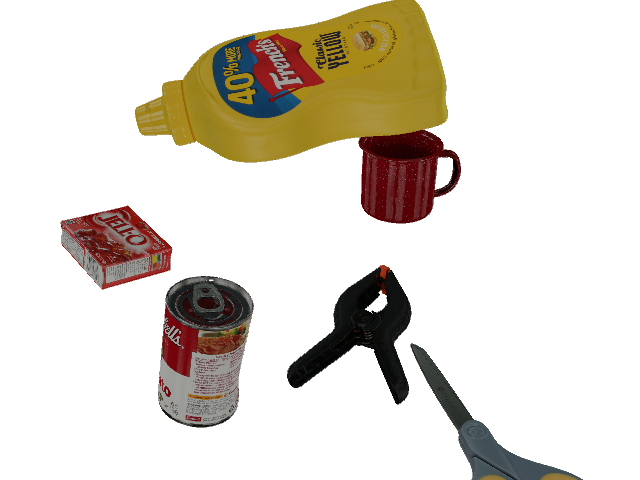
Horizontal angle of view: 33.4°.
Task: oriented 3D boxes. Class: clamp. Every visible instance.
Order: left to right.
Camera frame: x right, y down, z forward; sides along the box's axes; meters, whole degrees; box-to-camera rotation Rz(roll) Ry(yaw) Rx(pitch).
[{"bbox_3d":[0.054,0.095,1.069,0.120,0.039,0.171,17,50,20],"label":"clamp"}]

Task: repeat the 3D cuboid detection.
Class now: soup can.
[{"bbox_3d":[-0.092,0.088,0.846,0.068,0.102,0.068,7,32,-5],"label":"soup can"}]

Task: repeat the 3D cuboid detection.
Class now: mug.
[{"bbox_3d":[0.099,-0.073,1.185,0.117,0.081,0.093,-5,30,-11],"label":"mug"}]

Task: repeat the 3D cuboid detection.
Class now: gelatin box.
[{"bbox_3d":[-0.194,0.004,1.008,0.073,0.030,0.089,-16,39,-34],"label":"gelatin box"}]

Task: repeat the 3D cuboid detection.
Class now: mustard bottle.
[{"bbox_3d":[-0.022,-0.095,0.675,0.191,0.096,0.058,-12,-38,1],"label":"mustard bottle"}]

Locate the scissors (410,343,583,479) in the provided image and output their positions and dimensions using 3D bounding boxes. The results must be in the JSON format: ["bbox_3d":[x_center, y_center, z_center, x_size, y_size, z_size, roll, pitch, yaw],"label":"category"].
[{"bbox_3d":[0.114,0.125,0.647,0.096,0.016,0.202,1,32,-4],"label":"scissors"}]
